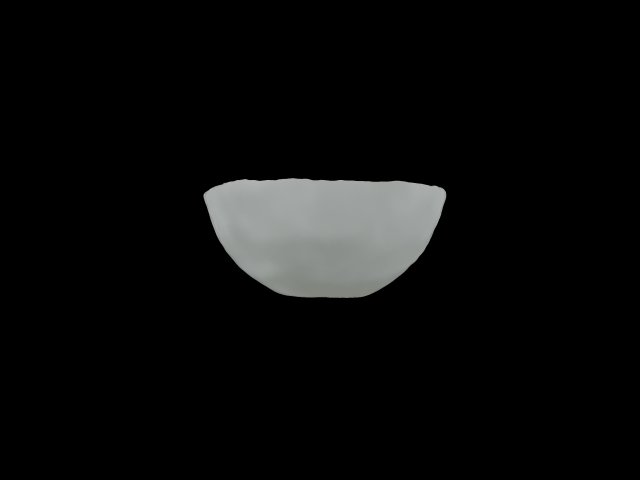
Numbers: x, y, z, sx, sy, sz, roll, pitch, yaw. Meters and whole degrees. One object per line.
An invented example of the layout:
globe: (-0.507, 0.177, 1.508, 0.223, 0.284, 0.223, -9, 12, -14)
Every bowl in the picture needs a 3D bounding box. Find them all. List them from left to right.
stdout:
bowl: (0.004, 0.001, 0.400, 0.167, 0.075, 0.167, 0, 0, 0)
